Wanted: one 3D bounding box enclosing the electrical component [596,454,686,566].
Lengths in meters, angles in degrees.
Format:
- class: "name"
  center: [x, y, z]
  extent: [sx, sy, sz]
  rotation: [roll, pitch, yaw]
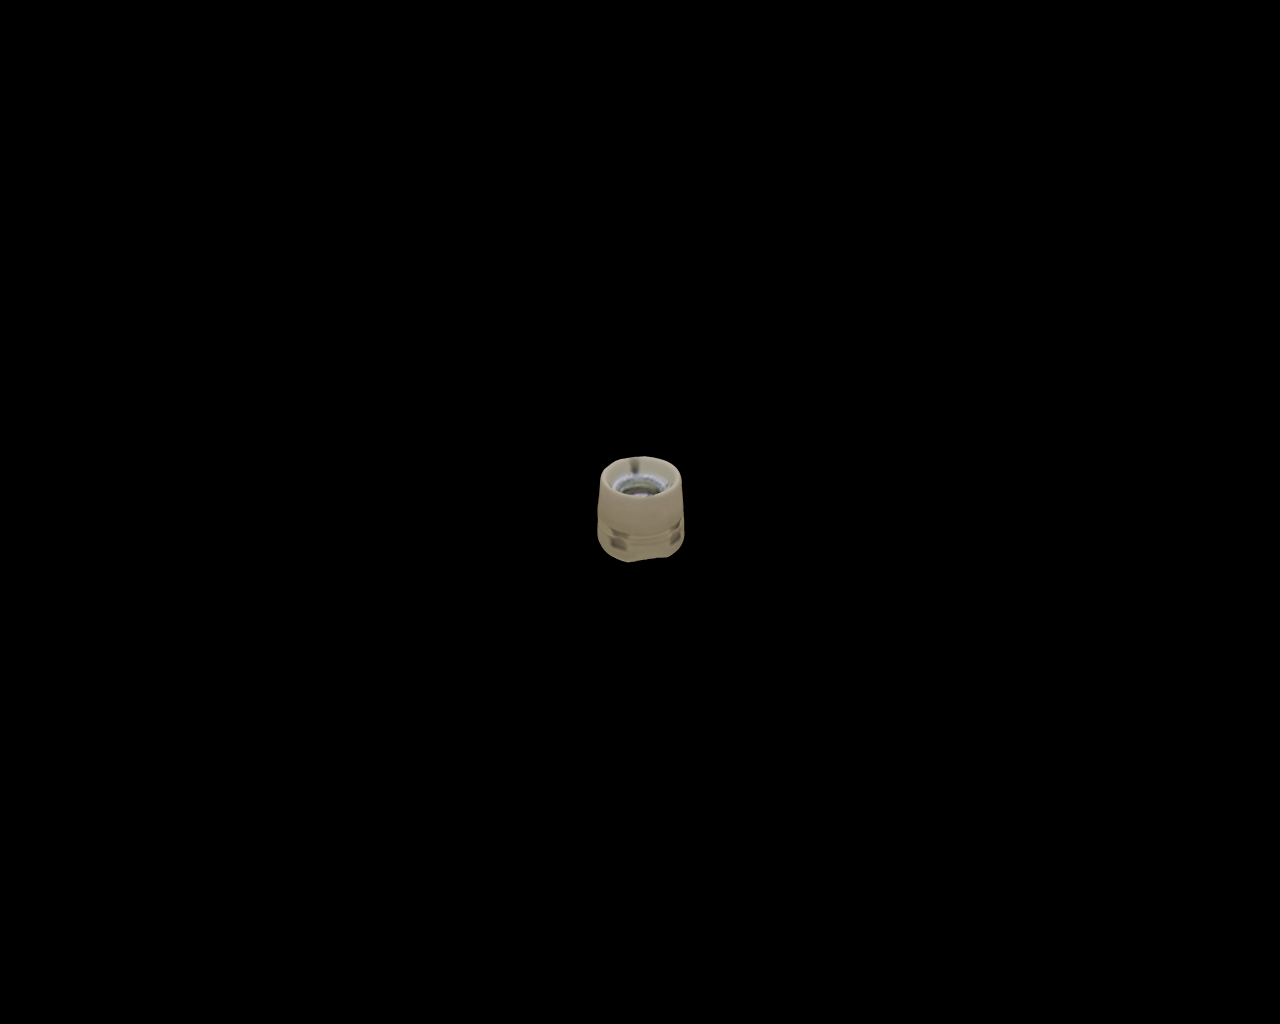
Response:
- class: "electrical component"
  center: [0.001, -0.003, 0.650]
  extent: [0.055, 0.047, 0.055]
  rotation: [0, 34, 0]
